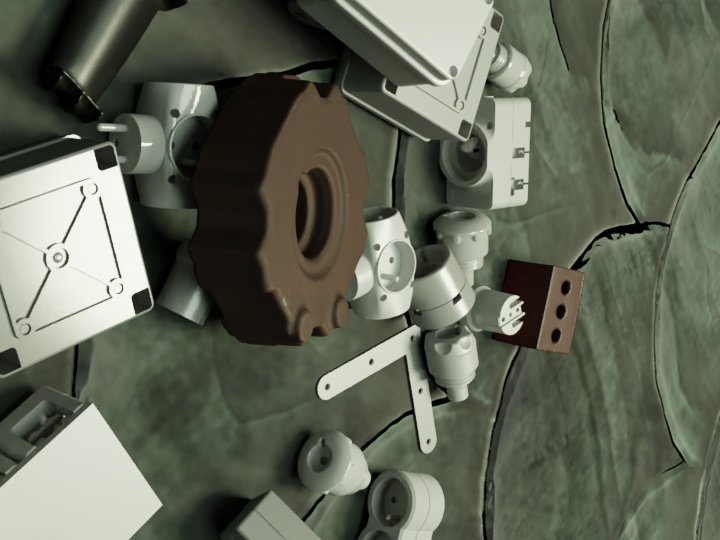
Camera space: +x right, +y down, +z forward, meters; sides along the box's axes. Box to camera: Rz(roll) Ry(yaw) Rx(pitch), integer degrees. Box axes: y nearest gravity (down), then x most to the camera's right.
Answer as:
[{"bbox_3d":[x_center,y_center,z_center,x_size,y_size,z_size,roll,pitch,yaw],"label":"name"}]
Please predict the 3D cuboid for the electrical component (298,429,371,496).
[{"bbox_3d":[-0.014,0.152,0.825,0.062,0.048,0.048,39,71,-50],"label":"electrical component"}]

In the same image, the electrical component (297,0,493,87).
[{"bbox_3d":[0.025,-0.181,0.717,0.113,0.057,0.078,33,76,-33],"label":"electrical component"}]

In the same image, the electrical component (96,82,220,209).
[{"bbox_3d":[-0.128,-0.077,0.665,0.079,0.044,0.077,-5,101,-44],"label":"electrical component"}]

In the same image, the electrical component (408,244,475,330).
[{"bbox_3d":[0.058,0.012,0.862,0.055,0.055,0.047,-46,123,-29],"label":"electrical component"}]

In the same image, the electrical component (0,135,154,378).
[{"bbox_3d":[-0.185,-0.010,0.612,0.109,0.056,0.108,-27,116,-39],"label":"electrical component"}]

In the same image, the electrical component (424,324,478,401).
[{"bbox_3d":[0.078,0.080,0.903,0.043,0.043,0.062,-30,120,-38],"label":"electrical component"}]

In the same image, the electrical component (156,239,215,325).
[{"bbox_3d":[-0.108,0.009,0.706,0.040,0.040,0.046,33,80,-43],"label":"electrical component"}]

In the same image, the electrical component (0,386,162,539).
[{"bbox_3d":[-0.204,0.151,0.621,0.150,0.062,0.089,-45,126,-30],"label":"electrical component"}]

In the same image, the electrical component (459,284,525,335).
[{"bbox_3d":[0.113,0.035,0.926,0.040,0.046,0.040,-11,105,-43],"label":"electrical component"}]

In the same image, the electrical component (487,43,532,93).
[{"bbox_3d":[0.114,-0.174,0.895,0.061,0.035,0.035,25,80,-42],"label":"electrical component"}]

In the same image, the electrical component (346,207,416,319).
[{"bbox_3d":[0.000,0.000,0.807,0.079,0.044,0.077,-24,114,-40],"label":"electrical component"}]

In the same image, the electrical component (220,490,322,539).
[{"bbox_3d":[-0.065,0.213,0.756,0.083,0.047,0.075,45,60,-1],"label":"electrical component"}]

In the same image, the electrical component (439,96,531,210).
[{"bbox_3d":[0.103,-0.097,0.887,0.056,0.050,0.089,-10,105,-44],"label":"electrical component"}]

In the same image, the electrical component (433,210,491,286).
[{"bbox_3d":[0.085,-0.016,0.891,0.048,0.048,0.062,-25,122,-39],"label":"electrical component"}]

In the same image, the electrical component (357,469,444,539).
[{"bbox_3d":[0.038,0.235,0.886,0.074,0.052,0.138,17,85,-45],"label":"electrical component"}]

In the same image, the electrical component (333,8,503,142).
[{"bbox_3d":[0.046,-0.165,0.813,0.109,0.056,0.108,23,82,-45],"label":"electrical component"}]

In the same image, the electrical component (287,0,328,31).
[{"bbox_3d":[-0.022,-0.200,0.746,0.045,0.045,0.055,28,79,-44],"label":"electrical component"}]
